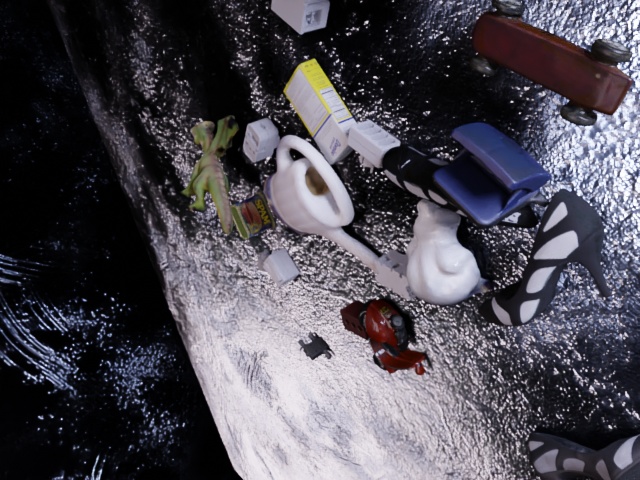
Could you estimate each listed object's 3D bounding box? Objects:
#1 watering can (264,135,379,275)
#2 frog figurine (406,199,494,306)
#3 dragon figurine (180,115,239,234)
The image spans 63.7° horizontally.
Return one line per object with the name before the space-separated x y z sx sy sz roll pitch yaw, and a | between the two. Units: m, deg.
watering can | 0.003 -0.053 1.061 0.345 0.105 0.223 58 153 -10
frog figurine | 0.183 0.019 0.807 0.157 0.123 0.139 63 172 -22
dragon figurine | -0.261 -0.199 1.312 0.416 0.122 0.239 42 121 51
